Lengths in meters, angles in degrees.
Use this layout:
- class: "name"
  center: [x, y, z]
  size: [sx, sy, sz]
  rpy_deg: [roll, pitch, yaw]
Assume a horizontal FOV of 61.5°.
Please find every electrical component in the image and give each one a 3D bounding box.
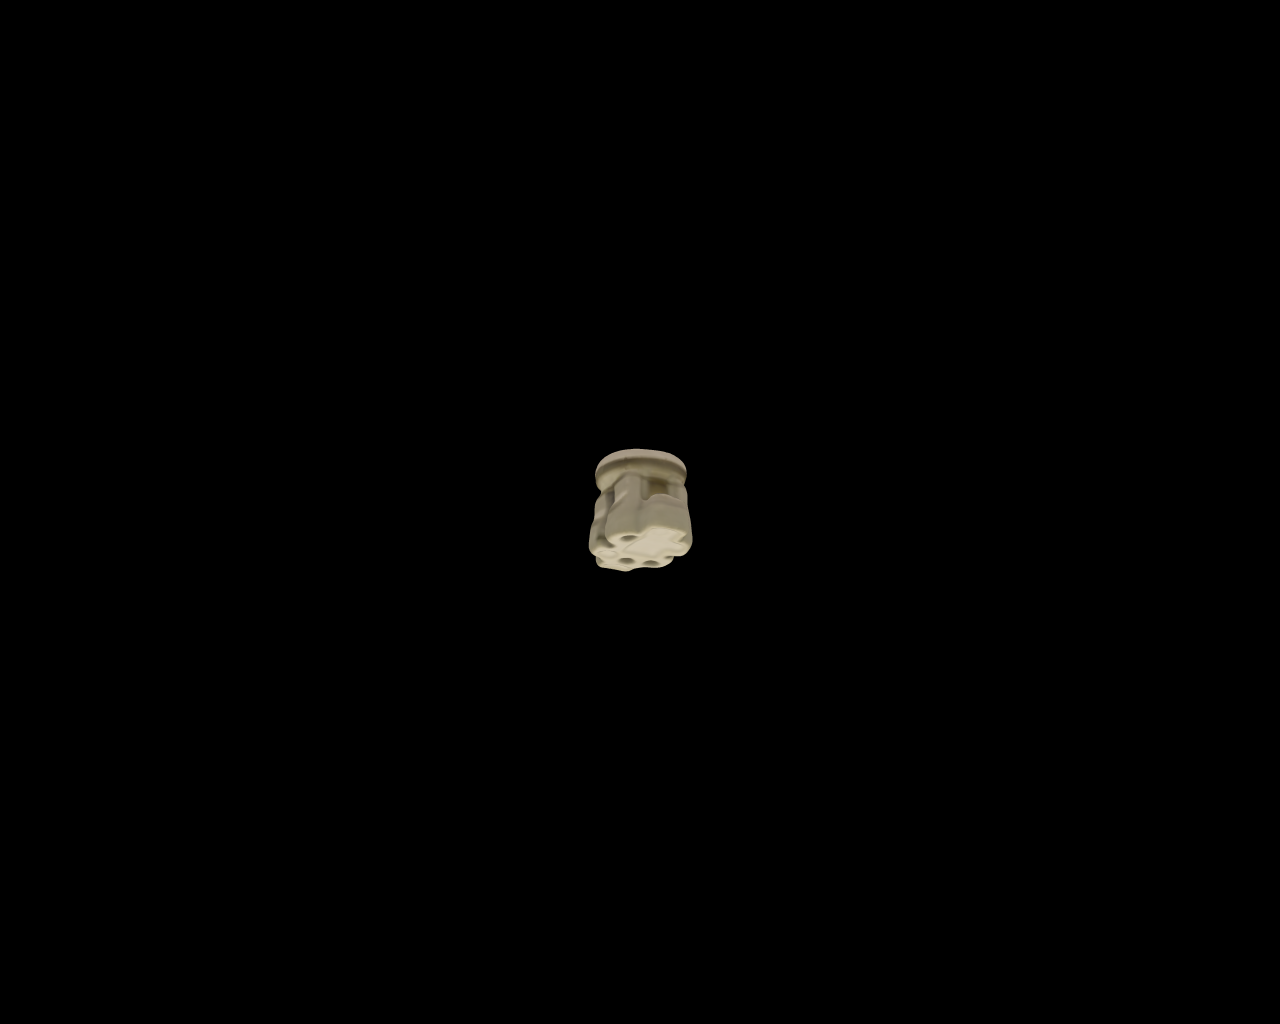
- class: "electrical component"
  center: [0.001, -0.003, 0.650]
  size: [0.058, 0.057, 0.078]
  rpy_deg: [12, -27, -25]
